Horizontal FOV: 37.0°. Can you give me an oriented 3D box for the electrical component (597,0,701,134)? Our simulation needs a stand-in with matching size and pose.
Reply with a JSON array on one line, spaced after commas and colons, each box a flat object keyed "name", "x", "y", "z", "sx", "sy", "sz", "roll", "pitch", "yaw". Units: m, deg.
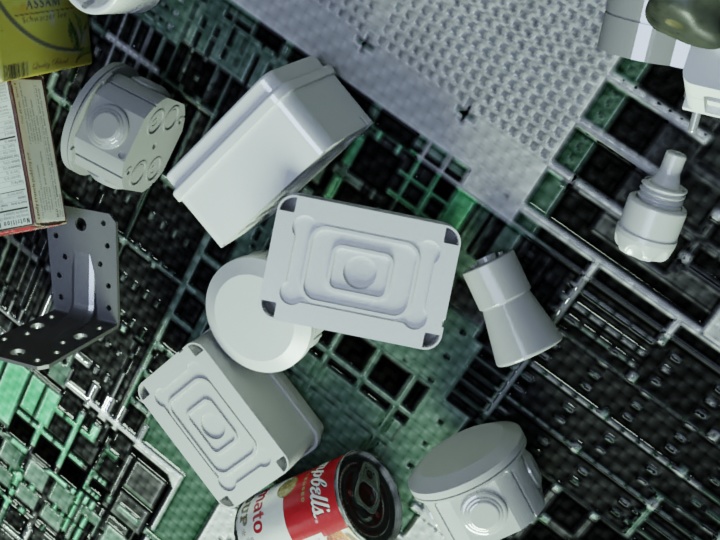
[{"name": "electrical component", "x": 0.191, "y": -0.104, "z": 0.559, "sx": 0.138, "sy": 0.052, "sz": 0.073, "roll": 18, "pitch": 114, "yaw": 20}]

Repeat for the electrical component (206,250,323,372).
[{"name": "electrical component", "x": -0.059, "y": 0.024, "z": 0.726, "sx": 0.080, "sy": 0.051, "sz": 0.080, "roll": 8, "pitch": 110, "yaw": 24}]

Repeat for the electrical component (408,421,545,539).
[{"name": "electrical component", "x": 0.075, "y": 0.135, "z": 0.683, "sx": 0.080, "sy": 0.080, "sz": 0.051, "roll": -23, "pitch": 101, "yaw": 30}]

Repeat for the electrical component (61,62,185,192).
[{"name": "electrical component", "x": -0.158, "y": -0.094, "z": 0.720, "sx": 0.051, "sy": 0.080, "sz": 0.080, "roll": 28, "pitch": 117, "yaw": 10}]

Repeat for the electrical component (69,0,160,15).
[{"name": "electrical component", "x": -0.163, "y": -0.195, "z": 0.705, "sx": 0.055, "sy": 0.047, "sz": 0.055, "roll": 9, "pitch": 111, "yaw": 24}]

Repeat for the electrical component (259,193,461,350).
[{"name": "electrical component", "x": 0.000, "y": 0.000, "z": 0.657, "sx": 0.113, "sy": 0.057, "sz": 0.078, "roll": 11, "pitch": 93, "yaw": 0}]

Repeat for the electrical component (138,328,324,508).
[{"name": "electrical component", "x": -0.090, "y": 0.100, "z": 0.764, "sx": 0.078, "sy": 0.057, "sz": 0.113, "roll": -38, "pitch": 88, "yaw": 31}]

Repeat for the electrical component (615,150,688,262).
[{"name": "electrical component", "x": 0.167, "y": -0.037, "z": 0.604, "sx": 0.035, "sy": 0.035, "sz": 0.061, "roll": 23, "pitch": 114, "yaw": 18}]

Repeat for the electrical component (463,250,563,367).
[{"name": "electrical component", "x": 0.091, "y": 0.021, "z": 0.658, "sx": 0.044, "sy": 0.044, "sz": 0.065, "roll": -25, "pitch": 90, "yaw": 30}]

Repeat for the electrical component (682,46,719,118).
[{"name": "electrical component", "x": 0.224, "y": -0.155, "z": 0.479, "sx": 0.105, "sy": 0.060, "sz": 0.186, "roll": 18, "pitch": 90, "yaw": 20}]

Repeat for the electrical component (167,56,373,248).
[{"name": "electrical component", "x": -0.058, "y": -0.075, "z": 0.676, "sx": 0.113, "sy": 0.078, "sz": 0.057, "roll": -39, "pitch": 91, "yaw": 31}]
